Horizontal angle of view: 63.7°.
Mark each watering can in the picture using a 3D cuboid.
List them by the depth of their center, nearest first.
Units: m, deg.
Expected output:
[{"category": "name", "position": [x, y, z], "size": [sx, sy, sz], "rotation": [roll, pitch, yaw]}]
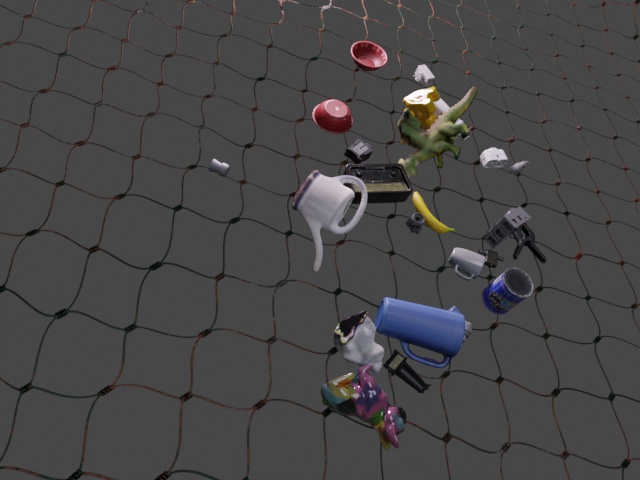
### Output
[{"category": "watering can", "position": [0.005, -0.083, 1.652], "size": [0.225, 0.102, 0.352], "rotation": [30, 70, 13]}]

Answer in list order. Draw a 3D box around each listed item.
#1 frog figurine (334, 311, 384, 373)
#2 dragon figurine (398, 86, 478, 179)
[{"category": "frog figurine", "position": [0.118, 0.295, 1.464], "size": [0.157, 0.122, 0.140], "rotation": [55, 43, -23]}, {"category": "dragon figurine", "position": [0.408, -0.408, 1.897], "size": [0.242, 0.122, 0.410], "rotation": [19, 91, -12]}]
